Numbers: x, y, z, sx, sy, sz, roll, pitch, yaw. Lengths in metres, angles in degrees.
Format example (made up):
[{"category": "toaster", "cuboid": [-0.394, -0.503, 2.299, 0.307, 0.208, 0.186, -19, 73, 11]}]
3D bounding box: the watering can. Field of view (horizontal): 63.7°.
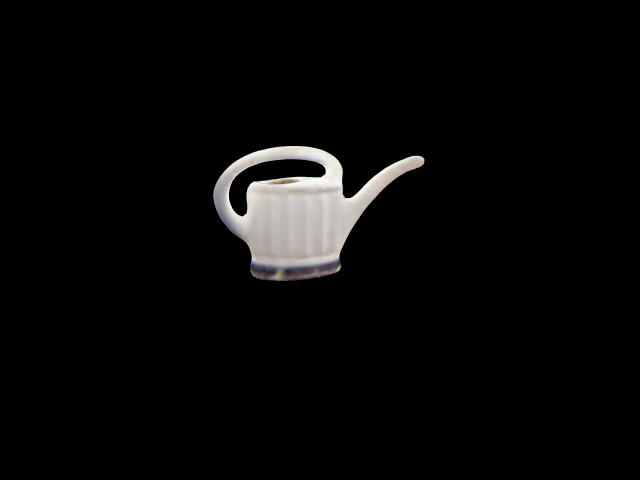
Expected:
[{"category": "watering can", "cuboid": [0.003, -0.043, 0.850, 0.348, 0.222, 0.105, -2, 14, -7]}]
